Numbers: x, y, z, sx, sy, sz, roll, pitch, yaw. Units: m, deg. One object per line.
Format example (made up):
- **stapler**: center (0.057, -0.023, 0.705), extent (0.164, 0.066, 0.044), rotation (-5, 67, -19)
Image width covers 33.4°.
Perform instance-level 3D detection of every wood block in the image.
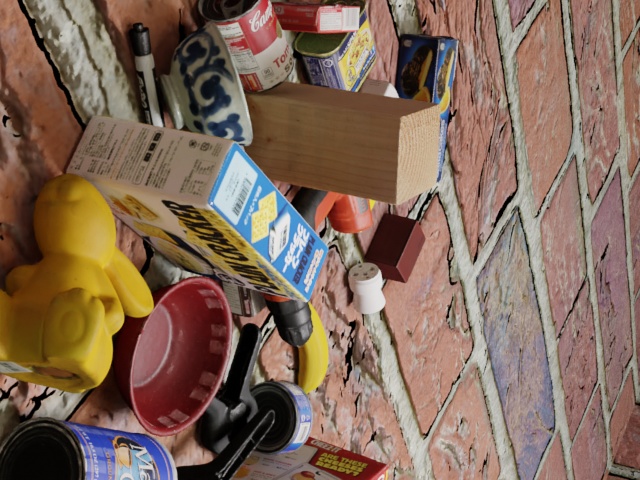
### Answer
- **wood block**: center (0.011, -0.105, 1.106), extent (0.090, 0.206, 0.090), rotation (-27, 124, -54)

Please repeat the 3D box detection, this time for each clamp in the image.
- **clamp**: center (-0.111, 0.256, 1.122), extent (0.209, 0.165, 0.036), rotation (-15, 123, -10)
- **clamp**: center (-0.098, 0.176, 1.191), extent (0.120, 0.039, 0.171), rotation (-38, 139, -26)

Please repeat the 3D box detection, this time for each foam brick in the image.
- **foam brick**: center (0.105, 0.012, 1.477), extent (0.078, 0.051, 0.053), rotation (-64, 149, -22)

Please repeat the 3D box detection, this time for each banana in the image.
- **banana**: center (-0.021, 0.121, 1.312), extent (0.069, 0.037, 0.198), rotation (-52, 142, -41)

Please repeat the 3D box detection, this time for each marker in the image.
- **marker**: center (-0.158, -0.142, 0.986), extent (0.020, 0.020, 0.121), rotation (-42, 135, -46)

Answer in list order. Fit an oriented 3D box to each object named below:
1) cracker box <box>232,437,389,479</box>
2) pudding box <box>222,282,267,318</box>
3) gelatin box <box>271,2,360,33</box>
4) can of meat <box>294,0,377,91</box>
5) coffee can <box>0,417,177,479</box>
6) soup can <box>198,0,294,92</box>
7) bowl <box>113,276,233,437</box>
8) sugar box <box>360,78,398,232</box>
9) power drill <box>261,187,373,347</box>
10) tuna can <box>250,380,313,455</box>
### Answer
- **cracker box**: center (-0.044, 0.304, 1.214), extent (0.213, 0.164, 0.072), rotation (-26, 125, -54)
- **pudding box**: center (-0.066, 0.022, 1.195), extent (0.113, 0.039, 0.090), rotation (-44, 134, -49)
- **gelatin box**: center (-0.010, -0.242, 1.154), extent (0.089, 0.073, 0.030), rotation (-19, 116, -56)
- **can of meat**: center (0.022, -0.219, 1.235), extent (0.102, 0.058, 0.084), rotation (-59, 148, -29)
- **coffee can**: center (-0.208, 0.217, 0.954), extent (0.140, 0.103, 0.103), rotation (31, 74, -60)
- **soup can**: center (-0.072, -0.205, 1.064), extent (0.068, 0.069, 0.102), rotation (-61, 148, -27)
- **bowl**: center (-0.154, 0.109, 1.054), extent (0.161, 0.055, 0.162), rotation (-31, 127, -53)
- **sugar box**: center (0.055, -0.108, 1.349), extent (0.176, 0.048, 0.093), rotation (-63, 147, -22)
- **power drill**: center (-0.008, 0.001, 1.190), extent (0.187, 0.057, 0.184), rotation (-49, 136, -45)
- **tuna can**: center (-0.053, 0.206, 1.241), extent (0.033, 0.086, 0.086), rotation (12, 91, -59)
